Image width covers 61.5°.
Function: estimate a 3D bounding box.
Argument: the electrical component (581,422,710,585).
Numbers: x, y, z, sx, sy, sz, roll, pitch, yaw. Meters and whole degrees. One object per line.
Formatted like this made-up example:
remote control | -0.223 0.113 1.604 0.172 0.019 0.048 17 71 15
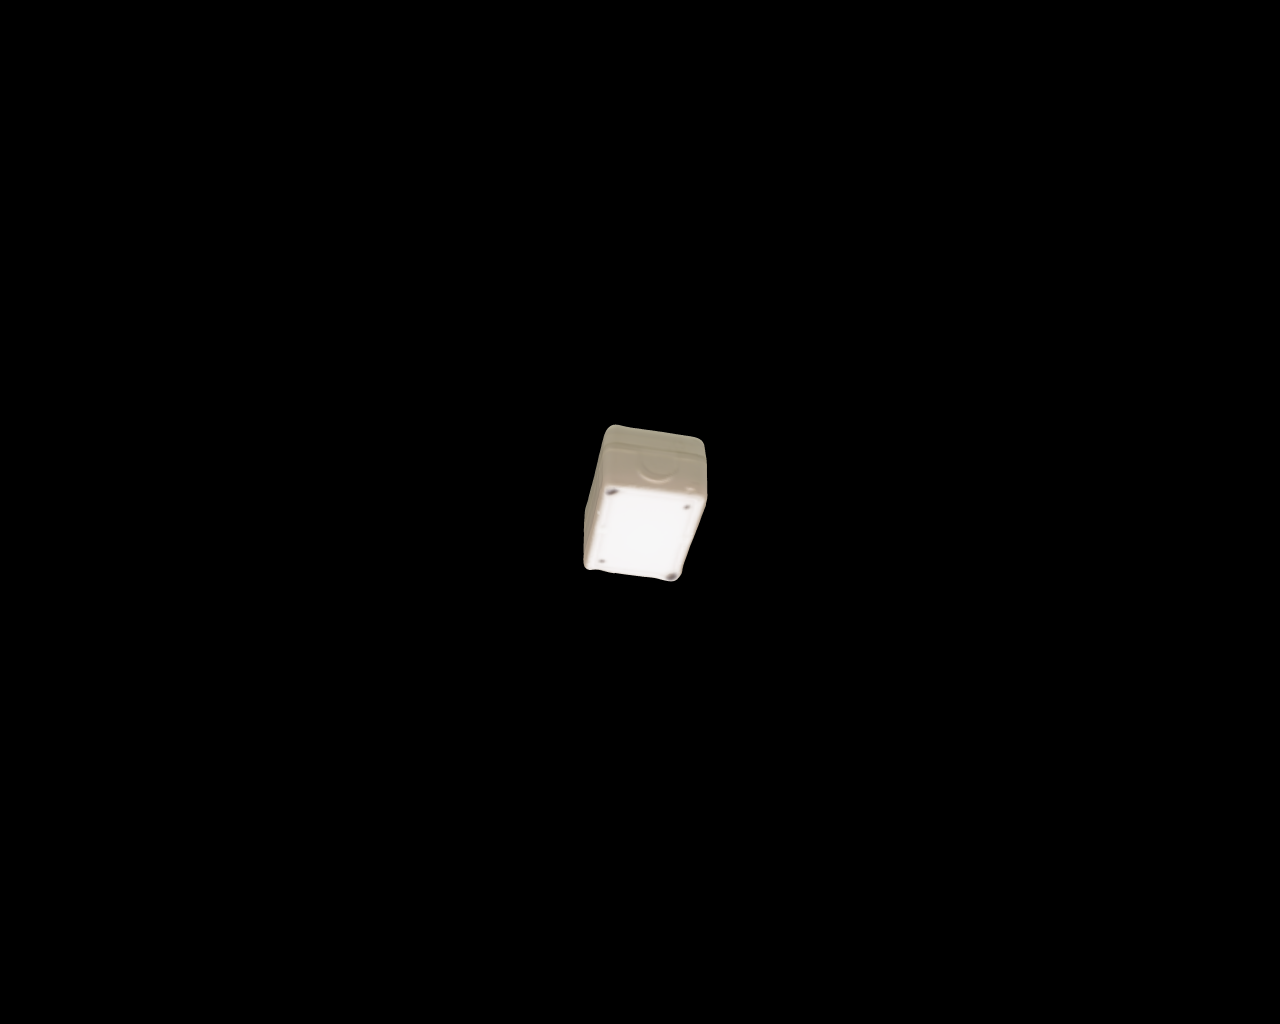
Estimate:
electrical component | 0.001 -0.003 0.650 0.062 0.061 0.096 8 -43 -8
